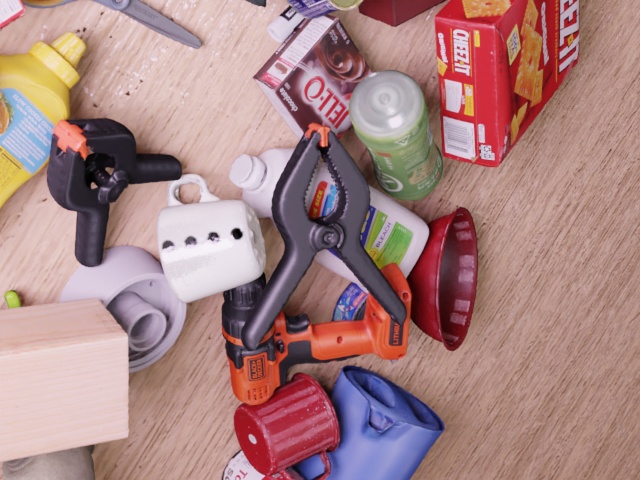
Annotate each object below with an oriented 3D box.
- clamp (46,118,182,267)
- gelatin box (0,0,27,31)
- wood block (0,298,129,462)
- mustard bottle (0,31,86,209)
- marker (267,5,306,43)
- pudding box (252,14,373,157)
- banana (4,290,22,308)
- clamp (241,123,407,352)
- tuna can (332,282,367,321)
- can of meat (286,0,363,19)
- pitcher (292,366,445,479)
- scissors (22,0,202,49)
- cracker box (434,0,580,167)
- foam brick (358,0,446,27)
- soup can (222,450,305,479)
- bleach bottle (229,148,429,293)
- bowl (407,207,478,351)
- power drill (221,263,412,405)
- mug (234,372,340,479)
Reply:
[{"bbox_3d":[-0.177,-0.040,0.848,0.120,0.039,0.171,-57,160,-4],"label":"clamp"},{"bbox_3d":[-0.237,-0.187,0.697,0.030,0.073,0.089,-41,137,-18],"label":"gelatin box"},{"bbox_3d":[-0.258,0.111,0.812,0.205,0.090,0.091,-7,111,-27],"label":"wood block"},{"bbox_3d":[-0.239,-0.076,0.776,0.191,0.058,0.096,-50,142,-8],"label":"mustard bottle"},{"bbox_3d":[0.000,-0.223,0.951,0.121,0.020,0.020,-47,139,-13],"label":"marker"},{"bbox_3d":[-0.001,-0.144,0.985,0.090,0.039,0.113,-51,140,-8],"label":"pudding box"},{"bbox_3d":[-0.295,0.133,0.876,0.069,0.037,0.197,43,80,-28],"label":"banana"},{"bbox_3d":[-0.006,0.001,0.973,0.164,0.036,0.210,-15,109,-19],"label":"clamp"},{"bbox_3d":[0.055,0.081,1.188,0.086,0.034,0.086,-24,130,-33],"label":"tuna can"},{"bbox_3d":[0.020,-0.237,0.900,0.057,0.084,0.102,44,78,-18],"label":"can of meat"},{"bbox_3d":[0.030,0.275,1.228,0.149,0.145,0.243,23,101,-37],"label":"pitcher"},{"bbox_3d":[-0.157,-0.205,0.810,0.201,0.016,0.096,1,114,-45],"label":"scissors"},{"bbox_3d":[0.195,-0.199,1.077,0.213,0.072,0.164,-48,143,-37],"label":"cracker box"},{"bbox_3d":[0.077,-0.240,0.991,0.078,0.053,0.051,-31,133,-27],"label":"foam brick"},{"bbox_3d":[-0.051,0.274,1.153,0.068,0.102,0.068,-24,130,-33],"label":"soup can"},{"bbox_3d":[0.002,-0.021,1.051,0.250,0.068,0.102,24,100,-46],"label":"bleach bottle"},{"bbox_3d":[0.130,0.042,1.193,0.162,0.055,0.162,3,90,-67],"label":"bowl"},{"bbox_3d":[-0.005,0.078,1.061,0.187,0.057,0.184,-10,135,-11],"label":"power drill"},{"bbox_3d":[-0.033,0.208,1.126,0.081,0.117,0.093,-21,165,-29],"label":"mug"}]
